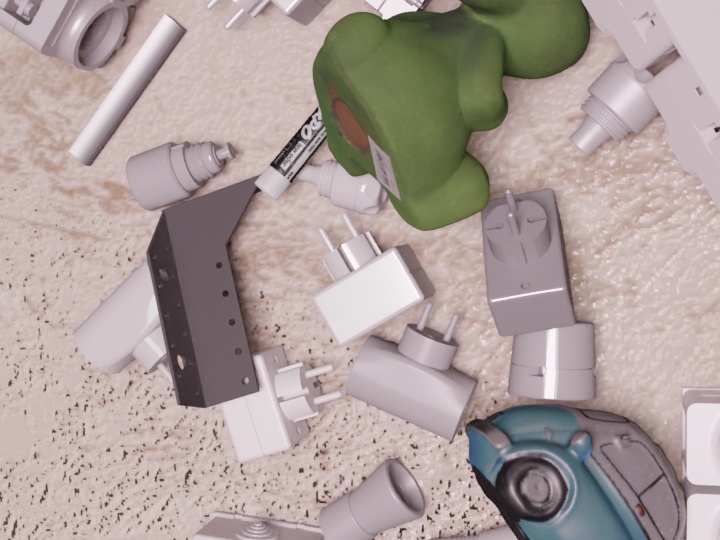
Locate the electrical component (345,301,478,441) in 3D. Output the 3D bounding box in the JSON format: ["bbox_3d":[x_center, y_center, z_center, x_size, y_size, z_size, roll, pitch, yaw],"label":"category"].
[{"bbox_3d":[0.040,0.061,0.705,0.077,0.043,0.079,23,99,11],"label":"electrical component"}]

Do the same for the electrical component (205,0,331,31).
[{"bbox_3d":[-0.070,-0.193,0.711,0.076,0.047,0.083,-44,84,12],"label":"electrical component"}]

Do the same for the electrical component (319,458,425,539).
[{"bbox_3d":[0.005,0.162,0.723,0.065,0.044,0.044,-36,86,18],"label":"electrical component"}]

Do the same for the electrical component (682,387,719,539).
[{"bbox_3d":[0.291,0.129,0.641,0.186,0.060,0.105,0,94,13],"label":"electrical component"}]

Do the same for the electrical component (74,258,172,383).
[{"bbox_3d":[-0.146,0.045,0.748,0.077,0.043,0.079,-43,84,13],"label":"electrical component"}]

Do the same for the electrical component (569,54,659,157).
[{"bbox_3d":[0.157,-0.098,0.666,0.043,0.043,0.062,44,104,7],"label":"electrical component"}]

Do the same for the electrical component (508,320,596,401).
[{"bbox_3d":[0.122,0.055,0.680,0.055,0.055,0.047,3,91,13],"label":"electrical component"}]

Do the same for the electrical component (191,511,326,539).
[{"bbox_3d":[-0.072,0.221,0.741,0.100,0.048,0.099,6,95,13],"label":"electrical component"}]

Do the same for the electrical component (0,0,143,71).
[{"bbox_3d":[-0.171,-0.213,0.711,0.062,0.089,0.150,35,101,9],"label":"electrical component"}]

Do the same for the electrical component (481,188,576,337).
[{"bbox_3d":[0.098,-0.017,0.651,0.047,0.075,0.083,-11,48,14],"label":"electrical component"}]

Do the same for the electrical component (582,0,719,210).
[{"bbox_3d":[0.211,-0.139,0.619,0.105,0.060,0.186,-29,87,-15],"label":"electrical component"}]

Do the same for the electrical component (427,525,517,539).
[{"bbox_3d":[0.080,0.191,0.707,0.065,0.044,0.044,-18,90,9],"label":"electrical component"}]

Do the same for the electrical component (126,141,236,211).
[{"bbox_3d":[-0.123,-0.069,0.736,0.078,0.040,0.040,-18,90,14],"label":"electrical component"}]

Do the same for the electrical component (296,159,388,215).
[{"bbox_3d":[-0.013,-0.059,0.714,0.061,0.035,0.035,15,97,15],"label":"electrical component"}]

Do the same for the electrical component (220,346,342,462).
[{"bbox_3d":[-0.050,0.085,0.726,0.077,0.047,0.065,-18,90,14],"label":"electrical component"}]

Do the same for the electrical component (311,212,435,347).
[{"bbox_3d":[0.000,0.000,0.708,0.066,0.047,0.076,-31,87,14],"label":"electrical component"}]

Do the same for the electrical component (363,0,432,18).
[{"bbox_3d":[0.018,-0.186,0.692,0.055,0.048,0.066,38,102,0],"label":"electrical component"}]
